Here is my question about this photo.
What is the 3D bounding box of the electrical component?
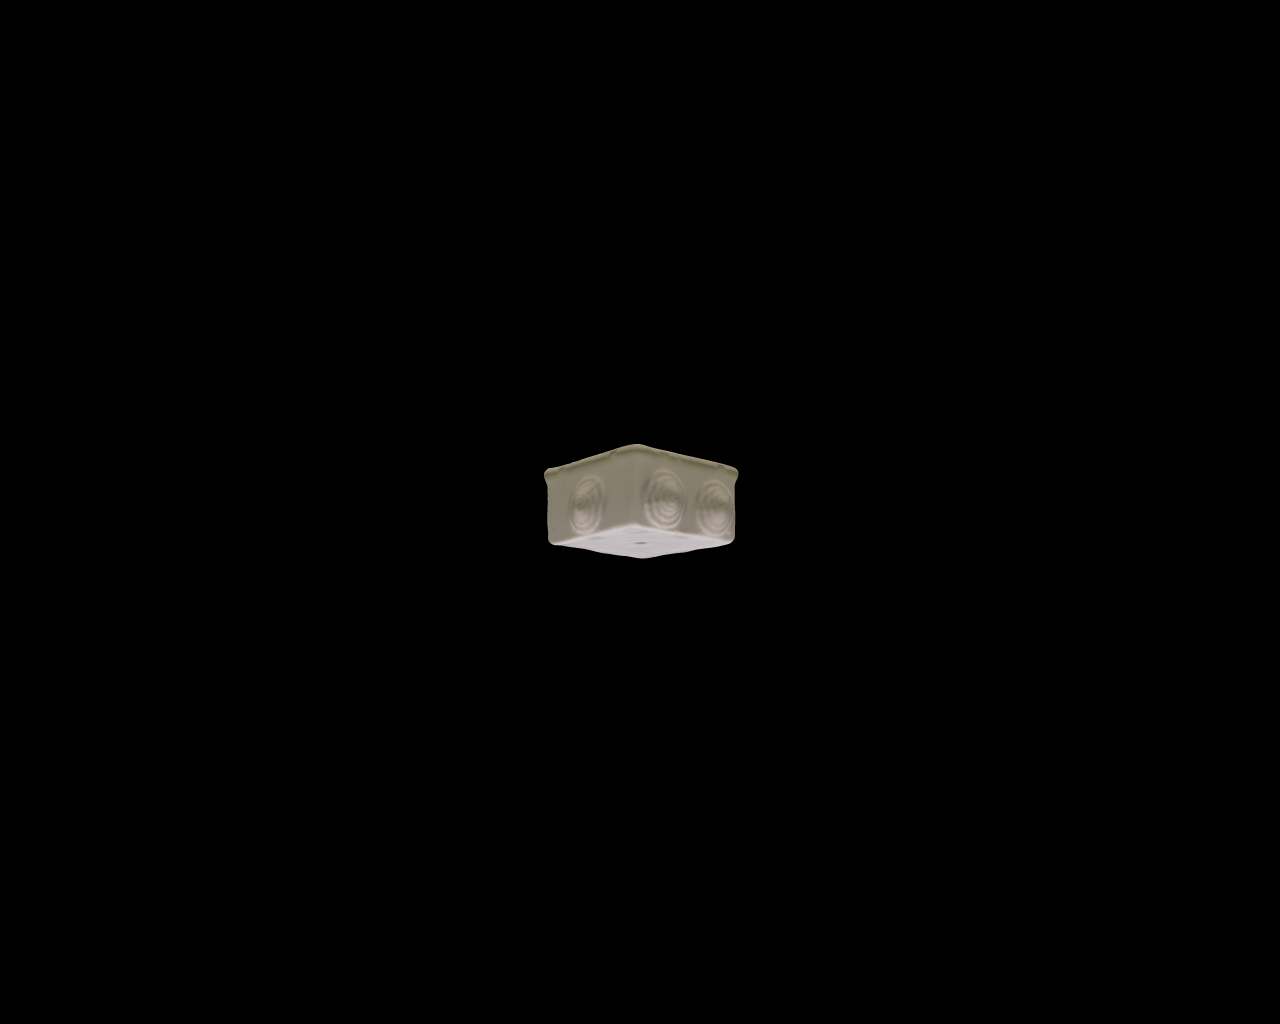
[{"bbox_3d":[0.001,-0.003,0.650,0.100,0.048,0.099,11,-16,-42],"label":"electrical component"}]
